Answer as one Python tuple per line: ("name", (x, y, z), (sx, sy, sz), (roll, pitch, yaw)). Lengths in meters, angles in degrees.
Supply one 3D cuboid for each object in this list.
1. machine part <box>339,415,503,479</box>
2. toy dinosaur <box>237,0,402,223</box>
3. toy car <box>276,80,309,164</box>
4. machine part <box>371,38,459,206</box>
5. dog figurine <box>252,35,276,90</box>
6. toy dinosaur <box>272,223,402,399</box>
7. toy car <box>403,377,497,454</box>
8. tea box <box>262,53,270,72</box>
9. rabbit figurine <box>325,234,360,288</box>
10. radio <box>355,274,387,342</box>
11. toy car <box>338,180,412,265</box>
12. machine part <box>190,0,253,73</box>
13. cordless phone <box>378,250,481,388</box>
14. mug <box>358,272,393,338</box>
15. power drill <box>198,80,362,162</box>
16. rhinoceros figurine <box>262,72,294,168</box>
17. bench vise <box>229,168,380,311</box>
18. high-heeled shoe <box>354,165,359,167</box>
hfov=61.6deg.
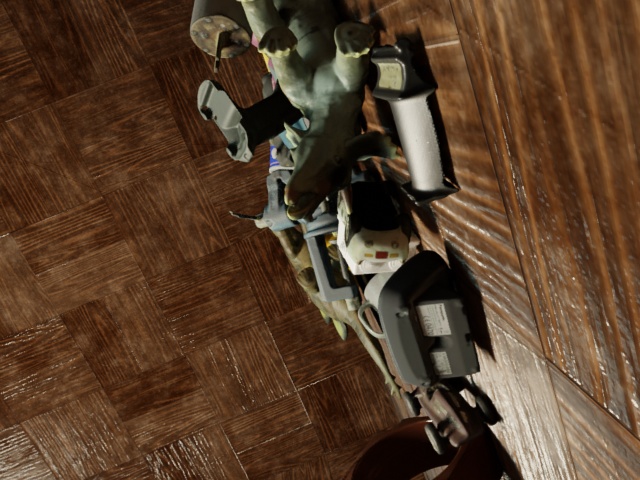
("machine part", (0.141, 0.343, 0.767), (0.201, 0.201, 0.087), (-34, -83, -46))
("toy dinosaur", (-0.012, -0.212, 0.619), (0.192, 0.131, 0.405), (70, -175, -60))
("toy car", (-0.011, -0.193, 0.849), (0.161, 0.103, 0.109), (60, -142, -52))
("machine part", (0.078, -0.100, 0.461), (0.084, 0.039, 0.138), (-143, 32, -69))
("dog figurine", (-0.075, -0.349, 0.895), (0.192, 0.108, 0.219), (-117, 2, -54))
("toy dinosaur", (0.023, 0.091, 1.040), (0.472, 0.105, 0.198), (58, 175, 42))
("toy car", (0.170, 0.224, 0.736), (0.202, 0.089, 0.053), (-148, 33, -89))
("tea box", (-0.077, -0.374, 1.163), (0.169, 0.068, 0.098), (72, 176, -51))
("rabbit figurine", (0.066, 0.030, 1.160), (0.173, 0.122, 0.162), (1, 107, 67))
("radio", (0.112, 0.079, 0.940), (0.230, 0.073, 0.130), (-116, 4, -56))
("toy car", (0.063, -0.029, 0.667), (0.202, 0.074, 0.056), (-96, 7, -65))
("machine part", (-0.115, -0.322, 0.679), (0.079, 0.079, 0.243), (73, -160, -69))
("cordless phone", (0.123, 0.061, 0.628), (0.184, 0.089, 0.146), (-79, -27, -57))
("mug", (0.115, 0.099, 0.754), (0.107, 0.109, 0.080), (50, 163, 33))
("power drill", (-0.060, -0.205, 0.735), (0.232, 0.207, 0.086), (58, 145, 4))
("rhinoceros figurine", (-0.064, -0.224, 1.009), (0.112, 0.073, 0.190), (102, 159, -74))
("bench vise", (0.002, -0.003, 0.838), (0.129, 0.224, 0.240), (-11, -94, -74))
("high-heeled shoe", (-0.012, -0.125, 1.015), (0.249, 0.145, 0.086), (-124, 13, -72))
